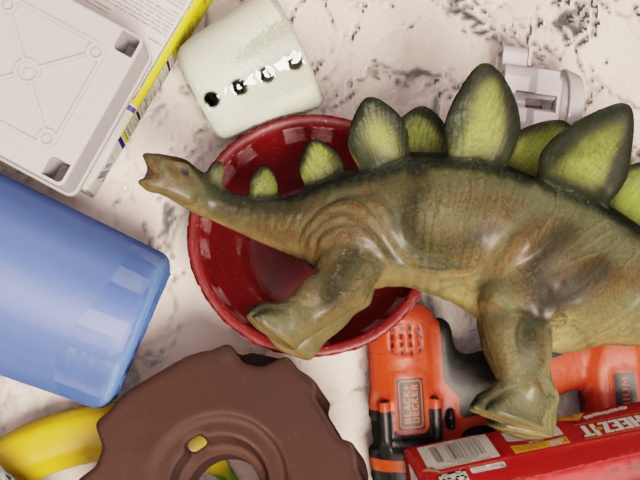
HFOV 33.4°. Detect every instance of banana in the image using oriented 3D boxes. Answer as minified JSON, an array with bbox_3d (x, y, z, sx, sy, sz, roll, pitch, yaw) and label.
[{"bbox_3d":[-0.149,0.143,0.706,0.197,0.037,0.069,-1,83,-6],"label":"banana"}]

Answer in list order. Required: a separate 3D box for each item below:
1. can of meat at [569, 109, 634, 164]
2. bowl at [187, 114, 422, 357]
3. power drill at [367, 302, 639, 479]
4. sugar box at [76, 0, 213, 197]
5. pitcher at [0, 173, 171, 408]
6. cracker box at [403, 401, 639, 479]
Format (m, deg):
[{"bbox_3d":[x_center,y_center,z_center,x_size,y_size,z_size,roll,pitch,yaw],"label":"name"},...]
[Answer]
[{"bbox_3d":[0.159,-0.030,0.724,0.084,0.102,0.057,-15,46,-4],"label":"can of meat"},{"bbox_3d":[-0.005,0.001,0.709,0.162,0.055,0.162,0,77,1],"label":"bowl"},{"bbox_3d":[0.125,0.129,0.724,0.187,0.057,0.184,-4,91,-7],"label":"power drill"},{"bbox_3d":[-0.151,-0.127,0.730,0.093,0.048,0.176,31,86,-1],"label":"sugar box"},{"bbox_3d":[-0.227,0.022,0.674,0.242,0.149,0.145,24,66,-6],"label":"pitcher"},{"bbox_3d":[0.150,0.224,0.677,0.164,0.072,0.214,-10,106,-6],"label":"cracker box"}]
